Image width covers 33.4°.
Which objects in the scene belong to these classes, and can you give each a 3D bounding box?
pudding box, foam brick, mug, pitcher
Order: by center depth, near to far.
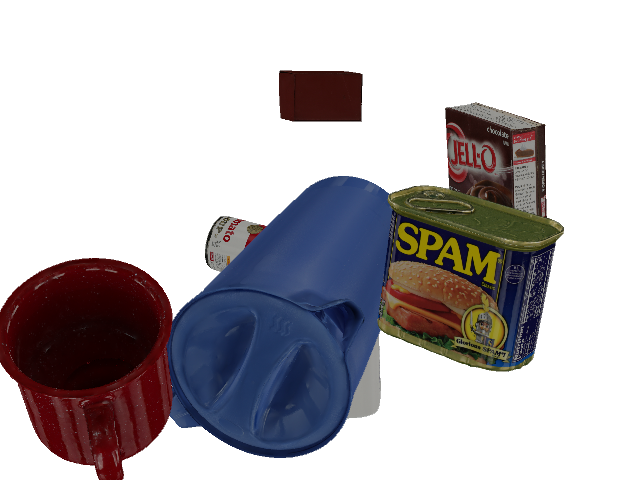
[{"bbox_3d":[-0.122,0.079,0.583,0.093,0.117,0.081,-13,-40,-13],"label":"mug"},{"bbox_3d":[-0.017,0.047,0.811,0.149,0.145,0.242,12,28,14],"label":"pitcher"},{"bbox_3d":[0.151,-0.067,0.930,0.039,0.090,0.114,-14,21,-22],"label":"pudding box"},{"bbox_3d":[0.000,-0.153,1.128,0.078,0.051,0.053,-2,12,-19],"label":"foam brick"}]

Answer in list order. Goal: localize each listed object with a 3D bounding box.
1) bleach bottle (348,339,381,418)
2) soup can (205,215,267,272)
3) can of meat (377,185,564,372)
[{"bbox_3d":[0.028,0.051,1.024,0.068,0.251,0.102,-3,37,-5],"label":"bleach bottle"},{"bbox_3d":[-0.076,0.014,1.262,0.102,0.068,0.068,14,5,20],"label":"soup can"},{"bbox_3d":[0.085,0.022,0.634,0.102,0.084,0.057,20,24,33],"label":"can of meat"}]
